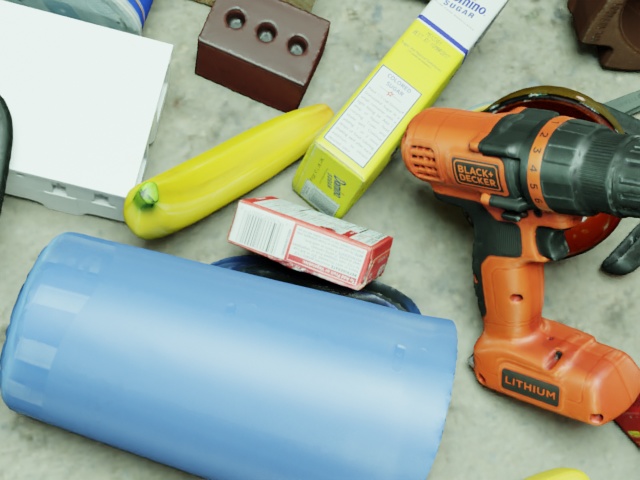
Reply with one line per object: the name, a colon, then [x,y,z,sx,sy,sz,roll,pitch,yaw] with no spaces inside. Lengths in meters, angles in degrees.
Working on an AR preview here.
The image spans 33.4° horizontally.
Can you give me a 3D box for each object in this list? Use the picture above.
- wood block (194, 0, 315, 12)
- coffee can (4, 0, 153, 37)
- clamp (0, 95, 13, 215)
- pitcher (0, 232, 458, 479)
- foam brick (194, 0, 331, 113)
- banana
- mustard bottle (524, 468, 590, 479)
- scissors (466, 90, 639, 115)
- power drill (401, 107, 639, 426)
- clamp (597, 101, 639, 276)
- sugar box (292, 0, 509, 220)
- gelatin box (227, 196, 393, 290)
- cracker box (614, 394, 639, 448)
wood block: [-0.022,-0.262,0.739,0.090,0.091,0.206,17,71,-6]
coffee can: [-0.144,-0.206,0.694,0.102,0.103,0.140,18,71,-4]
clamp: [-0.230,-0.092,0.613,0.164,0.036,0.210,-34,84,-18]
pitcher: [-0.049,0.072,0.623,0.243,0.149,0.145,17,86,-1]
foam brick: [-0.039,-0.128,0.715,0.078,0.051,0.053,22,71,-3]
banana: [-0.061,-0.040,0.664,0.197,0.070,0.037,-35,103,-52]
mustard bottle: [0.083,0.208,0.630,0.191,0.058,0.096,-16,85,-14]
scissors: [0.187,-0.066,0.755,0.201,0.016,0.096,-6,76,-12]
power drill: [0.138,0.014,0.618,0.057,0.185,0.187,-33,122,-31]
clamp: [0.253,-0.055,0.748,0.171,0.039,0.120,-19,93,-20]
sugar box: [0.054,-0.098,0.701,0.048,0.093,0.176,40,71,2]
gelatin box: [-0.004,0.001,0.660,0.089,0.073,0.030,20,99,10]
cracker box: [0.298,0.055,0.647,0.213,0.164,0.072,-43,90,-13]
